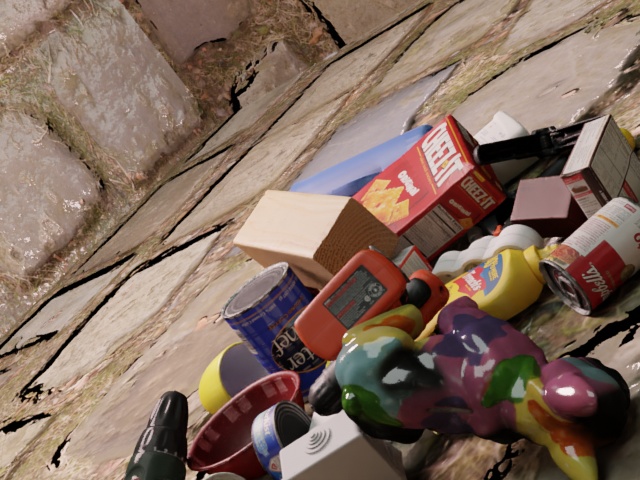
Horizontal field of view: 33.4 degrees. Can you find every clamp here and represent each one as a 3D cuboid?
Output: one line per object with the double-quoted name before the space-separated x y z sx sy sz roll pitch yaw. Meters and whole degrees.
"clamp" 0.271 -0.119 1.327 0.164 0.036 0.210 -12 0 8
"clamp" 0.237 -0.043 1.315 0.120 0.039 0.171 -22 19 46

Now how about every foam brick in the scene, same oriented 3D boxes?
"foam brick" 0.258 -0.036 1.167 0.078 0.051 0.053 -2 67 49

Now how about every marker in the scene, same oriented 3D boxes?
"marker" 0.191 -0.041 1.373 0.020 0.020 0.121 -31 38 23

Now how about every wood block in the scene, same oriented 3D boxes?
"wood block" -0.008 0.001 1.317 0.090 0.090 0.206 -57 28 -13

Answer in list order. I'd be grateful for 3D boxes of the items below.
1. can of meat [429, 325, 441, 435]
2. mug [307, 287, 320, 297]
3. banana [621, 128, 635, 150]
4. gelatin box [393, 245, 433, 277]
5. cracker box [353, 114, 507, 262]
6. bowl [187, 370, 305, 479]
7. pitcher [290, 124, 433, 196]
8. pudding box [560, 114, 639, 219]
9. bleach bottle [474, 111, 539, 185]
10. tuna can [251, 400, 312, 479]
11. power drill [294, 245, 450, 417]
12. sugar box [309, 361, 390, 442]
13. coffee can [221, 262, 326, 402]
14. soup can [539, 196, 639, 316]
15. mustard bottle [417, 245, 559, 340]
"can of meat" 0.116 0.135 1.037 0.084 0.057 0.102 -43 15 -8
"mug" -0.019 0.095 1.418 0.117 0.093 0.081 -16 11 -1
"banana" 0.312 -0.073 1.244 0.197 0.037 0.070 -43 -1 -23
"gelatin box" 0.103 0.062 1.244 0.030 0.073 0.089 -22 22 48
"cracker box" 0.119 -0.043 1.365 0.214 0.072 0.164 -41 26 17
"bowl" -0.072 0.221 1.211 0.162 0.055 0.162 -35 15 11
"pitcher" 0.079 -0.074 1.593 0.243 0.145 0.149 -27 34 26
"pudding box" 0.305 -0.068 1.134 0.039 0.090 0.113 -25 20 39
"bleach bottle" 0.181 -0.070 1.472 0.251 0.068 0.102 -38 23 5
"tuna can" -0.031 0.210 1.094 0.034 0.086 0.086 -33 16 22
"power drill" 0.038 0.089 1.013 0.184 0.057 0.187 -48 -20 0
"sugar box" 0.044 0.164 1.137 0.093 0.048 0.176 -31 20 23
"coffee can" -0.037 0.112 1.290 0.103 0.140 0.103 -35 15 11
"soup can" 0.269 0.014 1.018 0.102 0.068 0.069 -40 15 -8
"mustard bottle" 0.171 0.061 1.123 0.192 0.058 0.096 -32 15 19
